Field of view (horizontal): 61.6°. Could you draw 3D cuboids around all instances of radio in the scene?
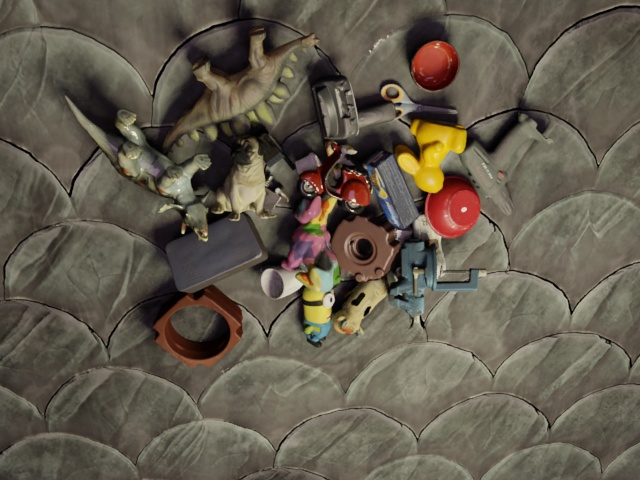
[{"bbox_3d":[-0.258,0.030,1.330,0.230,0.073,0.131,-24,80,3],"label":"radio"}]

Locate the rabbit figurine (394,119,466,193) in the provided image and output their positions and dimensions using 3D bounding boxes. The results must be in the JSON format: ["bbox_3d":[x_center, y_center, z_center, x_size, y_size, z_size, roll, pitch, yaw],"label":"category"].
[{"bbox_3d":[0.262,-0.196,1.283,0.162,0.122,0.173,4,114,-2],"label":"rabbit figurine"}]

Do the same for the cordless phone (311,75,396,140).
[{"bbox_3d":[0.082,-0.314,1.236,0.184,0.089,0.146,-15,114,-3],"label":"cordless phone"}]

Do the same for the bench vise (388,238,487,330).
[{"bbox_3d":[0.292,0.105,1.343,0.241,0.129,0.223,-1,89,7],"label":"bench vise"}]

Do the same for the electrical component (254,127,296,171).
[{"bbox_3d":[-0.111,-0.204,1.270,0.048,0.075,0.119,-35,116,10],"label":"electrical component"}]

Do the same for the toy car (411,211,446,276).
[{"bbox_3d":[0.286,0.019,1.415,0.074,0.056,0.201,-13,114,0],"label":"toy car"}]

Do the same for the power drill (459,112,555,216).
[{"bbox_3d":[0.470,-0.197,1.332,0.232,0.086,0.207,41,112,-17],"label":"power drill"}]

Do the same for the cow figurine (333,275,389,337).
[{"bbox_3d":[0.108,0.173,1.428,0.085,0.127,0.195,37,103,-16],"label":"cow figurine"}]

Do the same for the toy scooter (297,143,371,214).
[{"bbox_3d":[0.047,-0.144,1.232,0.184,0.075,0.135,18,104,-20],"label":"toy scooter"}]

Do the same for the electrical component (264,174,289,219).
[{"bbox_3d":[-0.126,-0.101,1.328,0.078,0.045,0.102,37,106,-20],"label":"electrical component"}]

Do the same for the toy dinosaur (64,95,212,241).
[{"bbox_3d":[-0.390,-0.163,1.214,0.405,0.131,0.192,36,141,-10],"label":"toy dinosaur"}]

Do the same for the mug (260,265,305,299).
[{"bbox_3d":[-0.097,0.099,1.396,0.107,0.110,0.080,-10,119,-49],"label":"mug"}]

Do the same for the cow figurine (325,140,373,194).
[{"bbox_3d":[0.073,-0.172,1.303,0.098,0.068,0.167,-20,117,-2],"label":"cow figurine"}]

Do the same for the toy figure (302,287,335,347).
[{"bbox_3d":[-0.010,0.200,1.455,0.089,0.082,0.180,5,116,-9],"label":"toy figure"}]

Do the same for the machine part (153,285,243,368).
[{"bbox_3d":[-0.322,0.225,1.433,0.201,0.087,0.201,-42,112,13],"label":"machine part"}]

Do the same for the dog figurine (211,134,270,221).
[{"bbox_3d":[-0.184,-0.154,1.245,0.121,0.173,0.190,-10,110,-41],"label":"dog figurine"}]

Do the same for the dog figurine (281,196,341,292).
[{"bbox_3d":[-0.003,-0.004,1.323,0.108,0.192,0.219,-10,128,-49],"label":"dog figurine"}]

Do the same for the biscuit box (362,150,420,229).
[{"bbox_3d":[0.175,-0.120,1.315,0.063,0.059,0.202,-40,124,-15],"label":"biscuit box"}]

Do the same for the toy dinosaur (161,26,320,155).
[{"bbox_3d":[-0.200,-0.317,1.196,0.472,0.105,0.198,-24,119,17],"label":"toy dinosaur"}]

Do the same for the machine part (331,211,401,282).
[{"bbox_3d":[0.111,0.016,1.356,0.180,0.056,0.179,8,108,25],"label":"machine part"}]
